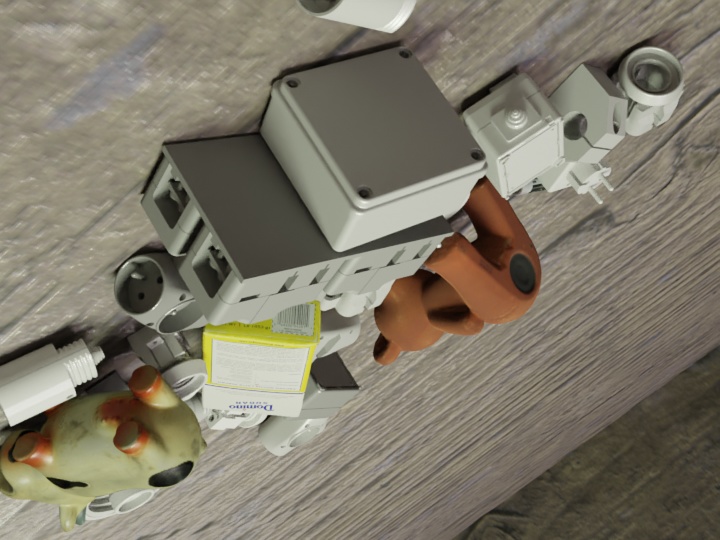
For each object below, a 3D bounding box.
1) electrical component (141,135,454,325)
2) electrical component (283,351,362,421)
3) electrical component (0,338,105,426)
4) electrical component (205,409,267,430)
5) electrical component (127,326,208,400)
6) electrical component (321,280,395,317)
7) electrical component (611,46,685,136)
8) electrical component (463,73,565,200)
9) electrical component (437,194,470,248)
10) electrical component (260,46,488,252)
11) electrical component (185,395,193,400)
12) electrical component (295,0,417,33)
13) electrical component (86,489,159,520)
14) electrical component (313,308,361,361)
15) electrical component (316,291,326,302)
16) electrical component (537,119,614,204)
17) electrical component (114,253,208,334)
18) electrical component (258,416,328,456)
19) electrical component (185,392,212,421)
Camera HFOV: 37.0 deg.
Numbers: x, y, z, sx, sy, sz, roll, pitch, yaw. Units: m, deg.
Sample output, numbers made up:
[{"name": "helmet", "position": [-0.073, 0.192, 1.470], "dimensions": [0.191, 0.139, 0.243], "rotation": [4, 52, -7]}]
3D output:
[{"name": "electrical component", "position": [-0.042, -0.034, 0.730], "dimensions": [0.186, 0.105, 0.060], "rotation": [-13, 152, -42]}, {"name": "electrical component", "position": [-0.057, 0.114, 1.087], "dimensions": [0.061, 0.061, 0.096], "rotation": [-42, 156, 20]}, {"name": "electrical component", "position": [-0.227, 0.077, 0.790], "dimensions": [0.081, 0.043, 0.043], "rotation": [-25, 157, -21]}, {"name": "electrical component", "position": [-0.121, 0.129, 1.051], "dimensions": [0.066, 0.048, 0.055], "rotation": [-43, 149, 21]}, {"name": "electrical component", "position": [-0.154, 0.074, 0.870], "dimensions": [0.048, 0.055, 0.066], "rotation": [-32, 158, -5]}, {"name": "electrical component", "position": [0.000, 0.000, 0.932], "dimensions": [0.078, 0.058, 0.057], "rotation": [-20, 158, -31]}, {"name": "electrical component", "position": [0.252, -0.160, 0.950], "dimensions": [0.078, 0.058, 0.057], "rotation": [-28, 161, -13]}, {"name": "electrical component", "position": [0.122, -0.112, 0.861], "dimensions": [0.062, 0.061, 0.096], "rotation": [-33, 158, -1]}, {"name": "electrical component", "position": [0.038, -0.045, 0.866], "dimensions": [0.138, 0.073, 0.052], "rotation": [-13, 151, -42]}, {"name": "electrical component", "position": [0.008, -0.081, 0.701], "dimensions": [0.109, 0.108, 0.056], "rotation": [-21, 158, -30]}, {"name": "electrical component", "position": [-0.157, 0.099, 0.948], "dimensions": [0.035, 0.035, 0.061], "rotation": [-33, 161, -2]}, {"name": "electrical component", "position": [0.004, -0.161, 0.614], "dimensions": [0.081, 0.043, 0.043], "rotation": [-4, 144, -52]}, {"name": "electrical component", "position": [-0.225, 0.194, 1.016], "dimensions": [0.108, 0.060, 0.108], "rotation": [-29, 158, -13]}, {"name": "electrical component", "position": [-0.050, 0.066, 1.018], "dimensions": [0.077, 0.043, 0.079], "rotation": [-8, 147, -48]}, {"name": "electrical component", "position": [-0.040, -0.008, 0.875], "dimensions": [0.079, 0.043, 0.077], "rotation": [-33, 159, -2]}, {"name": "electrical component", "position": [0.205, -0.096, 0.991], "dimensions": [0.047, 0.076, 0.065], "rotation": [-18, 154, -35]}, {"name": "electrical component", "position": [-0.126, 0.006, 0.782], "dimensions": [0.079, 0.044, 0.077], "rotation": [-39, 158, 13]}, {"name": "electrical component", "position": [-0.064, 0.170, 1.217], "dimensions": [0.077, 0.044, 0.079], "rotation": [-43, 157, 22]}, {"name": "electrical component", "position": [-0.165, 0.130, 0.996], "dimensions": [0.078, 0.040, 0.040], "rotation": [-11, 149, -45]}]
